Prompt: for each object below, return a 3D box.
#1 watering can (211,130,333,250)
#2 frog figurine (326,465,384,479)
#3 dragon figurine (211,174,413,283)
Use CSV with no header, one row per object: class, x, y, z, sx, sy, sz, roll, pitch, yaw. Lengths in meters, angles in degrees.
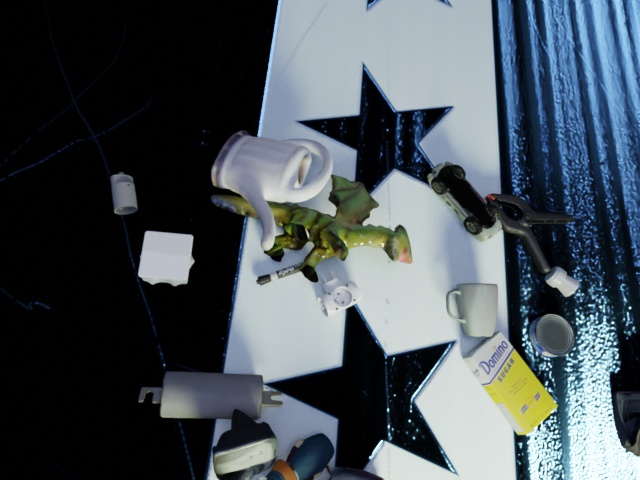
watering can,-0.109,-0.115,0.987,0.225,0.101,0.355,14,40,15
frog figurine,0.054,0.467,0.845,0.136,0.121,0.163,30,54,-20
dragon figurine,0.003,-0.053,1.059,0.413,0.119,0.247,32,47,17
